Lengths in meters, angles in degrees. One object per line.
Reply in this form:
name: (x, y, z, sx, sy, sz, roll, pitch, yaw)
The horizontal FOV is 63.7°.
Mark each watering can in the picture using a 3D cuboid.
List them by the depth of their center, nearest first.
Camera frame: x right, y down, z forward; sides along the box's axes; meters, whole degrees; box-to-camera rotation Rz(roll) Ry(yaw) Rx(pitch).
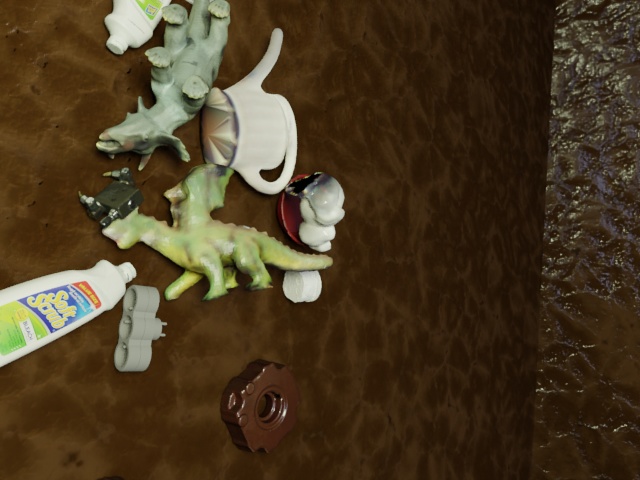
watering can: (-0.138, -0.263, 1.036, 0.104, 0.347, 0.225, -3, 3, 43)

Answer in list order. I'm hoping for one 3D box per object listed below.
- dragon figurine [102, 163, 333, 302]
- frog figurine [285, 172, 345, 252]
dragon figurine: (-0.174, -0.023, 0.932, 0.412, 0.243, 0.121, -12, 0, -31)
frog figurine: (0.003, -0.054, 1.064, 0.124, 0.157, 0.137, -36, 22, -24)
